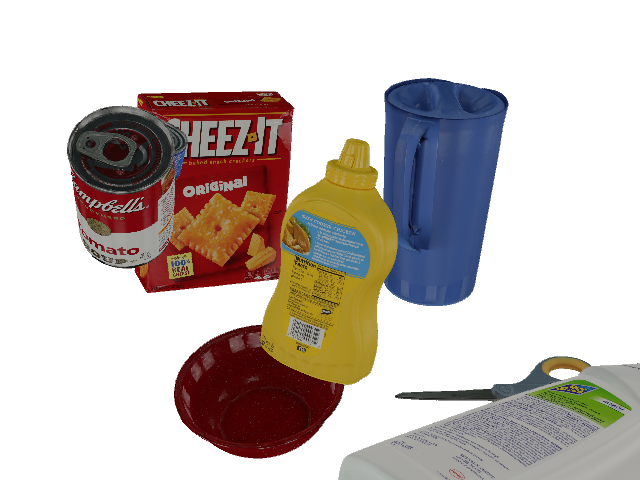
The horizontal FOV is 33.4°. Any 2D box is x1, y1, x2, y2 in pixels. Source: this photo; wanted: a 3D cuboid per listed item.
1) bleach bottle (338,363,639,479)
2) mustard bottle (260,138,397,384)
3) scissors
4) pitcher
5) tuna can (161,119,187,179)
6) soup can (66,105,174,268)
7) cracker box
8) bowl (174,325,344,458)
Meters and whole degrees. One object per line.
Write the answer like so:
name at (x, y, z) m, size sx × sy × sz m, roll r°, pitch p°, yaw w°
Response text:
bleach bottle at (0.135, 0.120, 0.589) m, size 0.250 × 0.068 × 0.103 m, roll -14°, pitch 24°, yaw -33°
mustard bottle at (0.012, 0.013, 0.855) m, size 0.096 × 0.192 × 0.058 m, roll 20°, pitch 20°, yaw 27°
scissors at (0.165, 0.124, 0.933) m, size 0.201 × 0.016 × 0.096 m, roll 8°, pitch 27°, yaw 1°
pitcher at (0.126, -0.048, 1.193) m, size 0.149 × 0.243 × 0.145 m, roll -6°, pitch 28°, yaw -17°
tuna can at (-0.160, -0.080, 0.929) m, size 0.086 × 0.034 × 0.086 m, roll 13°, pitch 26°, yaw -7°
soup can at (-0.133, -0.034, 0.722) m, size 0.068 × 0.068 × 0.102 m, roll 0°, pitch -30°, yaw -8°
cracker box at (-0.121, -0.054, 1.197) m, size 0.164 × 0.214 × 0.072 m, roll -4°, pitch 25°, yaw -22°
bowl at (-0.055, 0.153, 1.016) m, size 0.162 × 0.055 × 0.162 m, roll -4°, pitch 38°, yaw 3°
